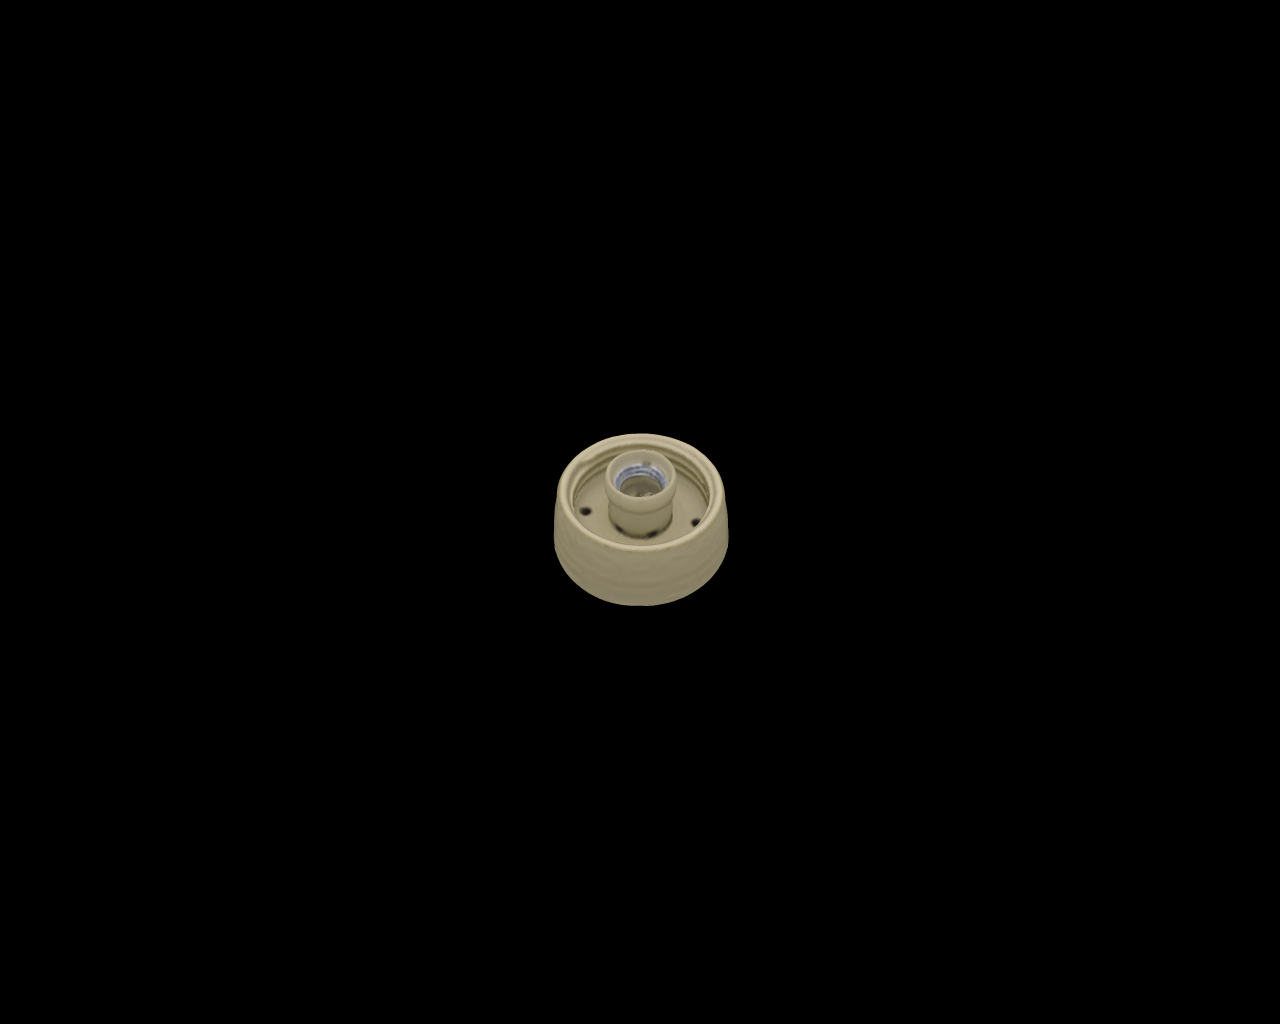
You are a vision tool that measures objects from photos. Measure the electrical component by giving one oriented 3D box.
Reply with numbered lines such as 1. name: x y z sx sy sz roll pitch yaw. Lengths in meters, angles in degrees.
1. electrical component: 0.001 -0.003 0.650 0.108 0.108 0.060 0 -42 0
